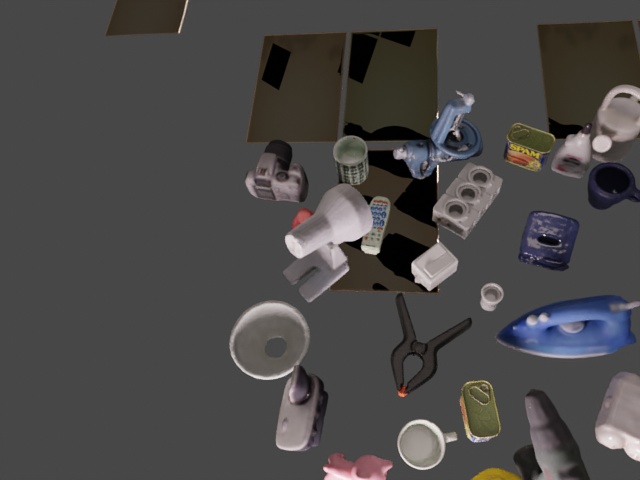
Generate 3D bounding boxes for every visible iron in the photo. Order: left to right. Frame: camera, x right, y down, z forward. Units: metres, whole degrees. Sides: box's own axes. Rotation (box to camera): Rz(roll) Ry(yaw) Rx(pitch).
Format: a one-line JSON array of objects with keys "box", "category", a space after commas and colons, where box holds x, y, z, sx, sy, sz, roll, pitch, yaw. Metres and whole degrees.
[{"box": [0.475, 0.157, 1.101, 0.258, 0.142, 0.118, -8, 63, 4], "category": "iron"}]

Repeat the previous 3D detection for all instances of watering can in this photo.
[{"box": [0.653, -0.257, 1.251, 0.100, 0.194, 0.173, 12, 66, 14], "category": "watering can"}]

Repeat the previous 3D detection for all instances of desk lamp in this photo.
[{"box": [0.011, 0.004, 1.205, 0.203, 0.214, 0.117, -41, 65, -12], "category": "desk lamp"}]

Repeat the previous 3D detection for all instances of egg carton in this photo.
[{"box": [0.571, 0.320, 1.047, 0.107, 0.069, 0.150, 22, 69, 18], "category": "egg carton"}]

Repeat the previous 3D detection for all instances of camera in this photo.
[{"box": [-0.097, -0.174, 1.373, 0.143, 0.101, 0.137, 8, 65, 12], "category": "camera"}]

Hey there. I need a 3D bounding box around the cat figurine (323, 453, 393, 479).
[{"box": [0.067, 0.423, 1.042, 0.127, 0.118, 0.067, 5, 65, 11], "category": "cat figurine"}]

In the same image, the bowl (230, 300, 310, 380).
[{"box": [-0.098, 0.215, 1.194, 0.167, 0.075, 0.167, -3, 63, 7], "category": "bowl"}]

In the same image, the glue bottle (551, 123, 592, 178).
[{"box": [0.561, -0.200, 1.249, 0.078, 0.173, 0.037, 17, 67, 16], "category": "glue bottle"}]

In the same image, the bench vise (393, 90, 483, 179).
[{"box": [0.274, -0.225, 1.277, 0.207, 0.220, 0.121, -32, 63, -8], "category": "bench vise"}]

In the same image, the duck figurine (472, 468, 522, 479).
[{"box": [0.317, 0.443, 1.014, 0.104, 0.086, 0.077, -6, 63, 5], "category": "duck figurine"}]

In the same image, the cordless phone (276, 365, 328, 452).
[{"box": [-0.046, 0.314, 1.075, 0.094, 0.185, 0.147, 3, 64, 10], "category": "cordless phone"}]

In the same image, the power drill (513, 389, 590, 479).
[{"box": [0.389, 0.381, 0.965, 0.075, 0.209, 0.229, -19, 63, -1], "category": "power drill"}]

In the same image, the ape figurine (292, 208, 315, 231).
[{"box": [-0.033, -0.040, 1.302, 0.078, 0.092, 0.076, -20, 63, -2], "category": "ape figurine"}]

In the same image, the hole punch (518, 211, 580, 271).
[{"box": [0.482, 0.002, 1.206, 0.108, 0.091, 0.101, 14, 67, 15], "category": "hole punch"}]

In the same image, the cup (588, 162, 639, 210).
[{"box": [0.629, -0.101, 1.234, 0.117, 0.095, 0.092, 32, 72, 21], "category": "cup"}]
